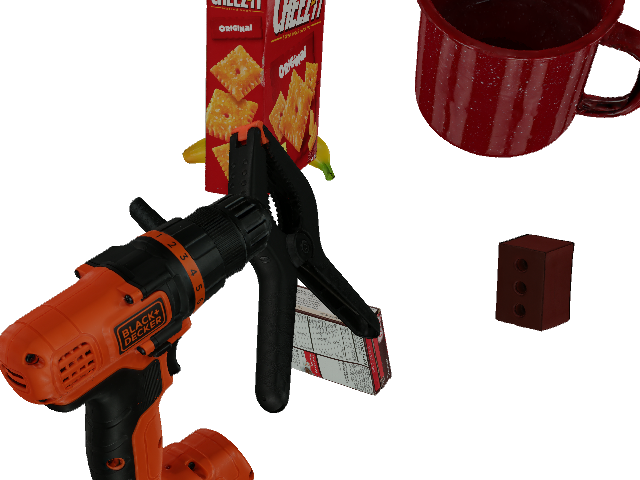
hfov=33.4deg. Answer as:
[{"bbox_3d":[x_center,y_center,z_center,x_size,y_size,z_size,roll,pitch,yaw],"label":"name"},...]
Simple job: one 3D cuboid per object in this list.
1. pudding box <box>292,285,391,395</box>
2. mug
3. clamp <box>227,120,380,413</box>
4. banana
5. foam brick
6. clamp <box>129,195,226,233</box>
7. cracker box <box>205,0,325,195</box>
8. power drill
[{"bbox_3d":[0.011,0.098,1.066,0.114,0.090,0.039,13,41,30],"label":"pudding box"},{"bbox_3d":[0.098,-0.089,0.496,0.117,0.093,0.081,18,-30,12],"label":"mug"},{"bbox_3d":[-0.019,0.011,0.825,0.036,0.210,0.164,-13,2,33],"label":"clamp"},{"bbox_3d":[-0.070,-0.115,1.320,0.198,0.037,0.069,6,39,16],"label":"banana"},{"bbox_3d":[0.199,0.038,0.993,0.053,0.078,0.051,13,20,41],"label":"foam brick"},{"bbox_3d":[-0.138,-0.001,1.140,0.120,0.039,0.171,-12,38,-7],"label":"clamp"},{"bbox_3d":[-0.051,-0.166,1.064,0.072,0.214,0.164,11,22,17],"label":"cracker box"},{"bbox_3d":[-0.089,0.081,0.623,0.057,0.188,0.184,21,41,38],"label":"power drill"}]
